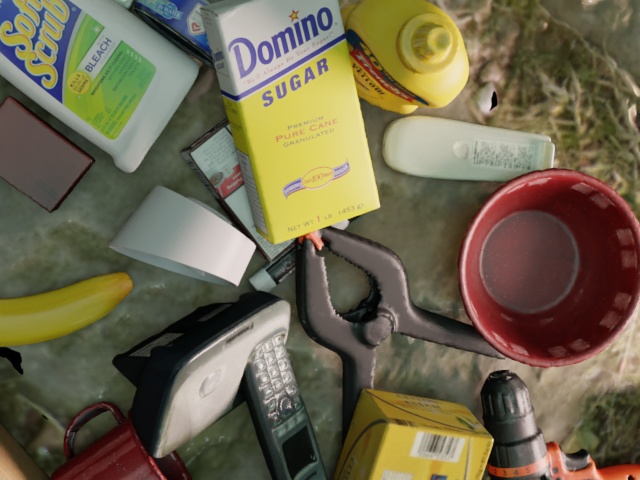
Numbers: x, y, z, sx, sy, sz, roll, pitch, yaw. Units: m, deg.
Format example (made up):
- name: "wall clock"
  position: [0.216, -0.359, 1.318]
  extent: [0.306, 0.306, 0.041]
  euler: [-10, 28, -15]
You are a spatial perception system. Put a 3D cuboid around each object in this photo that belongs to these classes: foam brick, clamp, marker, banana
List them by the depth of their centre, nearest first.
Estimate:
- name: "foam brick"
  position: [-0.216, -0.064, 0.803]
  extent: [0.078, 0.051, 0.053]
  euler: [39, 88, -11]
- name: "banana"
  position: [-0.245, 0.049, 0.814]
  extent: [0.197, 0.037, 0.069]
  euler: [7, 95, -11]
- name: "clamp"
  position: [0.052, 0.065, 0.858]
  extent: [0.164, 0.036, 0.210]
  euler: [-31, 111, -9]
- name: "marker"
  position: [-0.006, 0.001, 0.864]
  extent: [0.121, 0.020, 0.020]
  euler: [-39, 100, -5]

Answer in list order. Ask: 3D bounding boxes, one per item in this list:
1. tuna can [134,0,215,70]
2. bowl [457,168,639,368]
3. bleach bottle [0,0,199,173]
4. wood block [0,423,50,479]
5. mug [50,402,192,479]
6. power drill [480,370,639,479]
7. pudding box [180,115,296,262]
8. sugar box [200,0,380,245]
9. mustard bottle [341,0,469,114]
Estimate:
- name: "tuna can"
  position: [-0.097, -0.162, 0.800]
  extent: [0.086, 0.086, 0.034]
  euler: [35, 90, -11]
- name: "bowl"
  position: [0.183, 0.021, 0.881]
  extent: [0.162, 0.055, 0.162]
  euler: [-1, 95, -10]
- name: "bleach bottle"
  position: [-0.217, -0.158, 0.776]
  extent: [0.250, 0.068, 0.103]
  euler: [33, 101, -14]
- name: "wood block"
  position: [-0.269, 0.185, 0.795]
  extent: [0.091, 0.090, 0.206]
  euler: [-39, 100, -4]
- name: "mug"
  position: [-0.158, 0.181, 0.822]
  extent: [0.081, 0.093, 0.117]
  euler: [-35, 69, -1]
- name: "power drill"
  position: [0.233, 0.182, 0.904]
  extent: [0.187, 0.057, 0.184]
  euler: [-13, 101, -6]
- name: "pudding box"
  position: [-0.040, -0.053, 0.843]
  extent: [0.090, 0.039, 0.113]
  euler: [-39, 103, -7]
- name: "sugar box"
  position: [-0.019, -0.095, 0.779]
  extent: [0.093, 0.048, 0.176]
  euler: [-20, 115, -16]
- name: "mustard bottle"
  position: [0.059, -0.136, 0.776]
  extent: [0.096, 0.192, 0.058]
  euler: [44, 86, -11]
